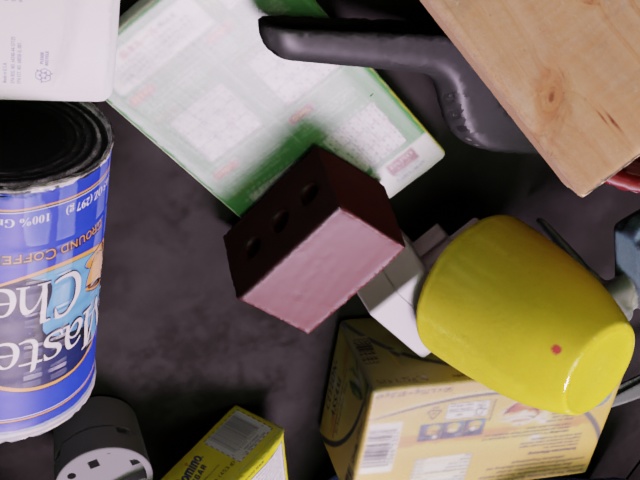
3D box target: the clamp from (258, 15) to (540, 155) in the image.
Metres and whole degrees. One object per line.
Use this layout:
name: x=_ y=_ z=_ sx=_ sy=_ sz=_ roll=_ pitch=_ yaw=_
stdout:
clamp: x=0.075 y=-0.100 z=0.535 sx=0.164 sy=0.036 sz=0.209 roll=-41 pitch=130 yaw=1

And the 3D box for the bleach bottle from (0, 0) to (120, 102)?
bleach bottle: x=-0.208 y=-0.109 z=0.419 sx=0.250 sy=0.068 sz=0.103 roll=1 pitch=119 yaw=-16

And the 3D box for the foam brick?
foam brick: x=-0.004 y=0.001 z=0.559 sx=0.051 sy=0.053 sz=0.078 roll=31 pitch=116 yaw=-34

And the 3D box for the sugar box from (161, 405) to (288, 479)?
sugar box: x=-0.059 y=0.201 z=0.680 sx=0.093 sy=0.048 sz=0.176 roll=-41 pitch=143 yaw=-41

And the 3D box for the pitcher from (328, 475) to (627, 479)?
pitcher: x=0.118 y=0.218 z=0.717 sx=0.242 sy=0.145 sz=0.149 roll=10 pitch=117 yaw=-25

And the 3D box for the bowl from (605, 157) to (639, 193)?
bowl: x=0.159 y=-0.104 z=0.501 sx=0.162 sy=0.055 sz=0.162 roll=-1 pitch=100 yaw=-6

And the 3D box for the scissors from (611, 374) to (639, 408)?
scissors: x=0.267 y=0.056 z=0.713 sx=0.201 sy=0.016 sz=0.096 roll=-7 pitch=92 yaw=-5

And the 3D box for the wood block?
wood block: x=0.071 y=-0.127 z=0.416 sx=0.090 sy=0.090 sz=0.206 roll=-38 pitch=89 yaw=10

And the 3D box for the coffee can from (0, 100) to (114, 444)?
coffee can: x=-0.152 y=0.009 z=0.496 sx=0.102 sy=0.103 sz=0.140 roll=-1 pitch=124 yaw=-19
